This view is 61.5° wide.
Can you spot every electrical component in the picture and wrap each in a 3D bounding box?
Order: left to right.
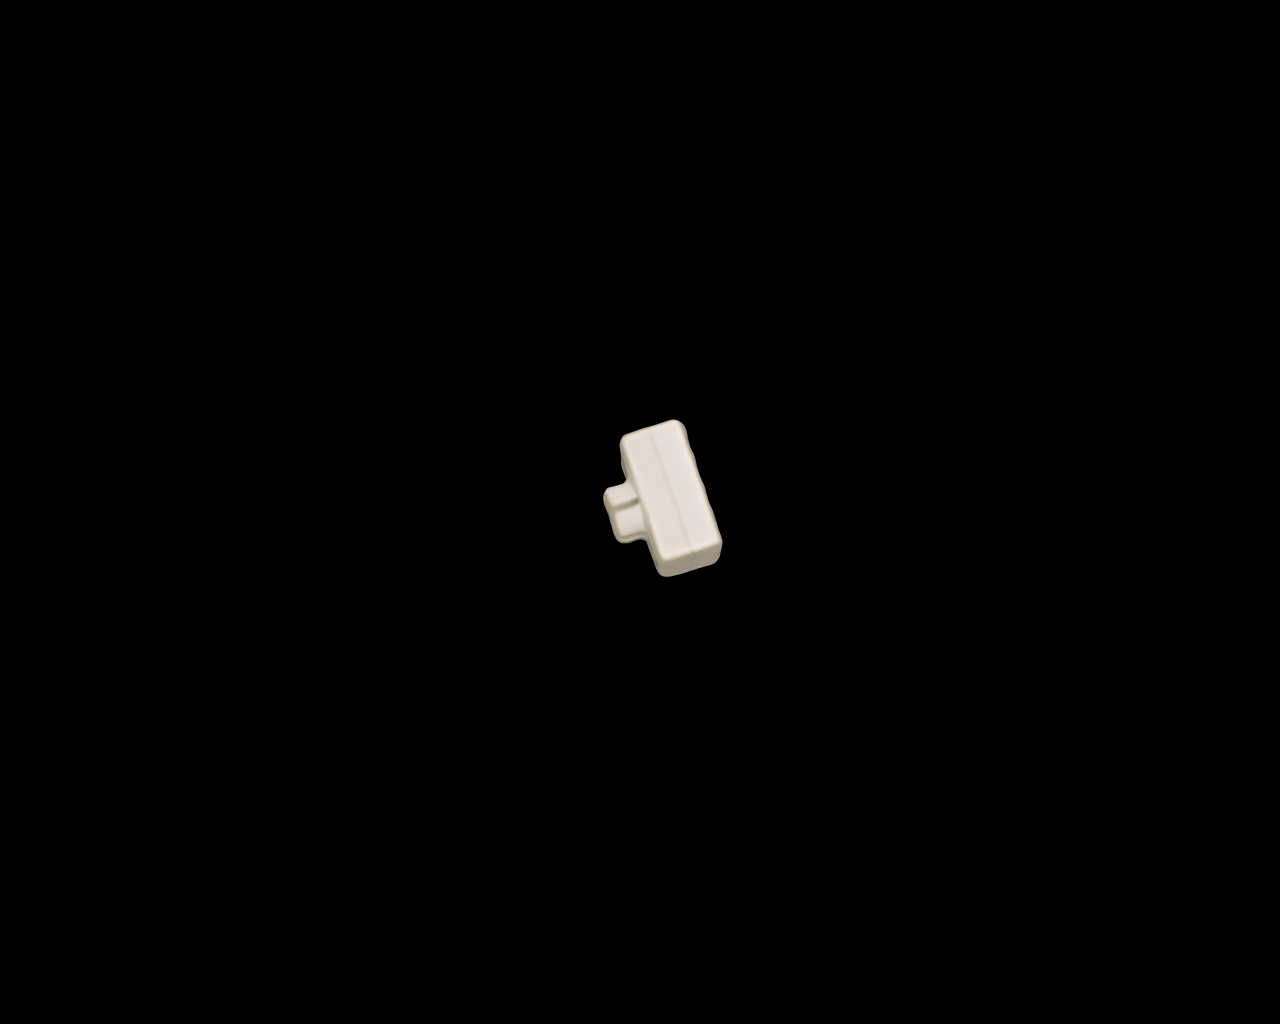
[{"bbox_3d":[0.001,-0.003,0.650,0.076,0.083,0.047,-17,-15,-5],"label":"electrical component"}]
